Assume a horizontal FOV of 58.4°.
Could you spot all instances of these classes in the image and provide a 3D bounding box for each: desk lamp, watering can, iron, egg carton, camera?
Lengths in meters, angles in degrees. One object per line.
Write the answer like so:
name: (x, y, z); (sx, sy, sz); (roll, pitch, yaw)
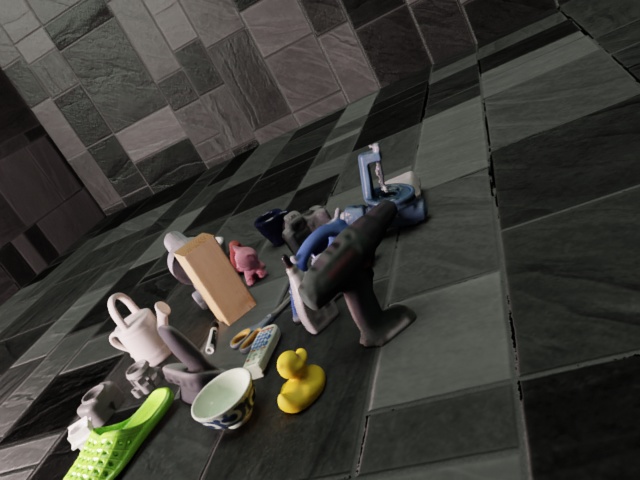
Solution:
desk lamp: (-0.333, 0.076, 1.528); (0.118, 0.214, 0.202); (-36, 22, -16)
watering can: (-0.439, 0.206, 1.390); (0.173, 0.194, 0.100); (-32, 21, -7)
iron: (0.001, 0.049, 1.255); (0.259, 0.142, 0.118); (-42, 24, -31)
egg carton: (0.211, -0.118, 1.474); (0.107, 0.069, 0.150); (-23, 22, 17)
camera: (-0.049, -0.043, 1.596); (0.143, 0.101, 0.136); (-33, 21, -10)

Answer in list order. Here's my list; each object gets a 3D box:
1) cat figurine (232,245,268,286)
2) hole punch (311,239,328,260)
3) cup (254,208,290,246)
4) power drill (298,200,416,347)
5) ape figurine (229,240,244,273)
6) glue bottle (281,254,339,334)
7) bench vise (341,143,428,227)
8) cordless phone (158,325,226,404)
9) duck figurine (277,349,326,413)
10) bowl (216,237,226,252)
cat figurine: (-0.196, 0.053, 1.538); (0.067, 0.118, 0.127); (-31, 21, -5)
hole punch: (0.013, 0.005, 1.415); (0.108, 0.091, 0.101); (-29, 21, 2)
cup: (-0.122, -0.037, 1.684); (0.117, 0.095, 0.092); (-20, 23, 24)
power drill: (0.081, 0.071, 1.003); (0.230, 0.209, 0.075); (-36, 22, -18)
ape figurine: (-0.230, 0.043, 1.643); (0.078, 0.092, 0.076); (-40, 23, -27)
glue bottle: (-0.030, 0.099, 1.133); (0.078, 0.173, 0.037); (-40, 23, -25)
bench vise: (0.123, -0.104, 1.341); (0.207, 0.220, 0.121); (-28, 21, 3)
cordless phone: (-0.265, 0.230, 1.120); (0.147, 0.185, 0.094); (-6, 31, 46)
duck figurine: (-0.044, 0.231, 0.969); (0.077, 0.086, 0.105); (-11, 27, 40)
bowl: (-0.354, 0.064, 1.784); (0.167, 0.075, 0.167); (-25, 21, 11)
